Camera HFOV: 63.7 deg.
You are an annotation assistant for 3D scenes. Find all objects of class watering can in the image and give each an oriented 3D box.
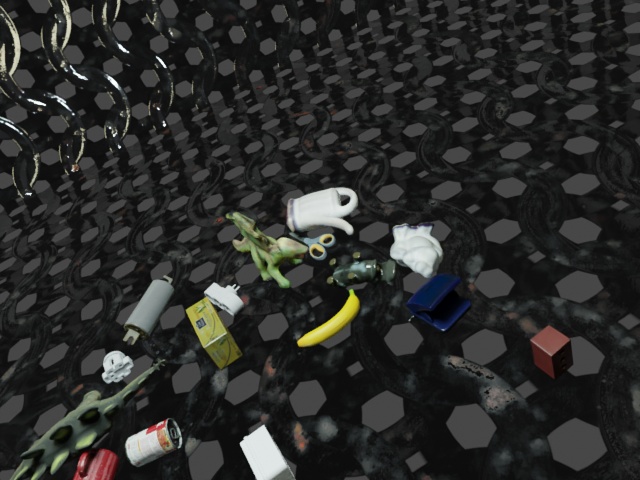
[{"bbox_3d":[0.005,-0.077,1.525,0.224,0.102,0.354,-15,23,9],"label":"watering can"}]

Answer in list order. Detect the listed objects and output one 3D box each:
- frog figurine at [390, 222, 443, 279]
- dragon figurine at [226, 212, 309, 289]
[{"bbox_3d":[0.244,0.042,1.265,0.137,0.120,0.163,12,42,-26],"label":"frog figurine"},{"bbox_3d":[-0.177,-0.001,1.450,0.413,0.238,0.124,19,59,40],"label":"dragon figurine"}]
